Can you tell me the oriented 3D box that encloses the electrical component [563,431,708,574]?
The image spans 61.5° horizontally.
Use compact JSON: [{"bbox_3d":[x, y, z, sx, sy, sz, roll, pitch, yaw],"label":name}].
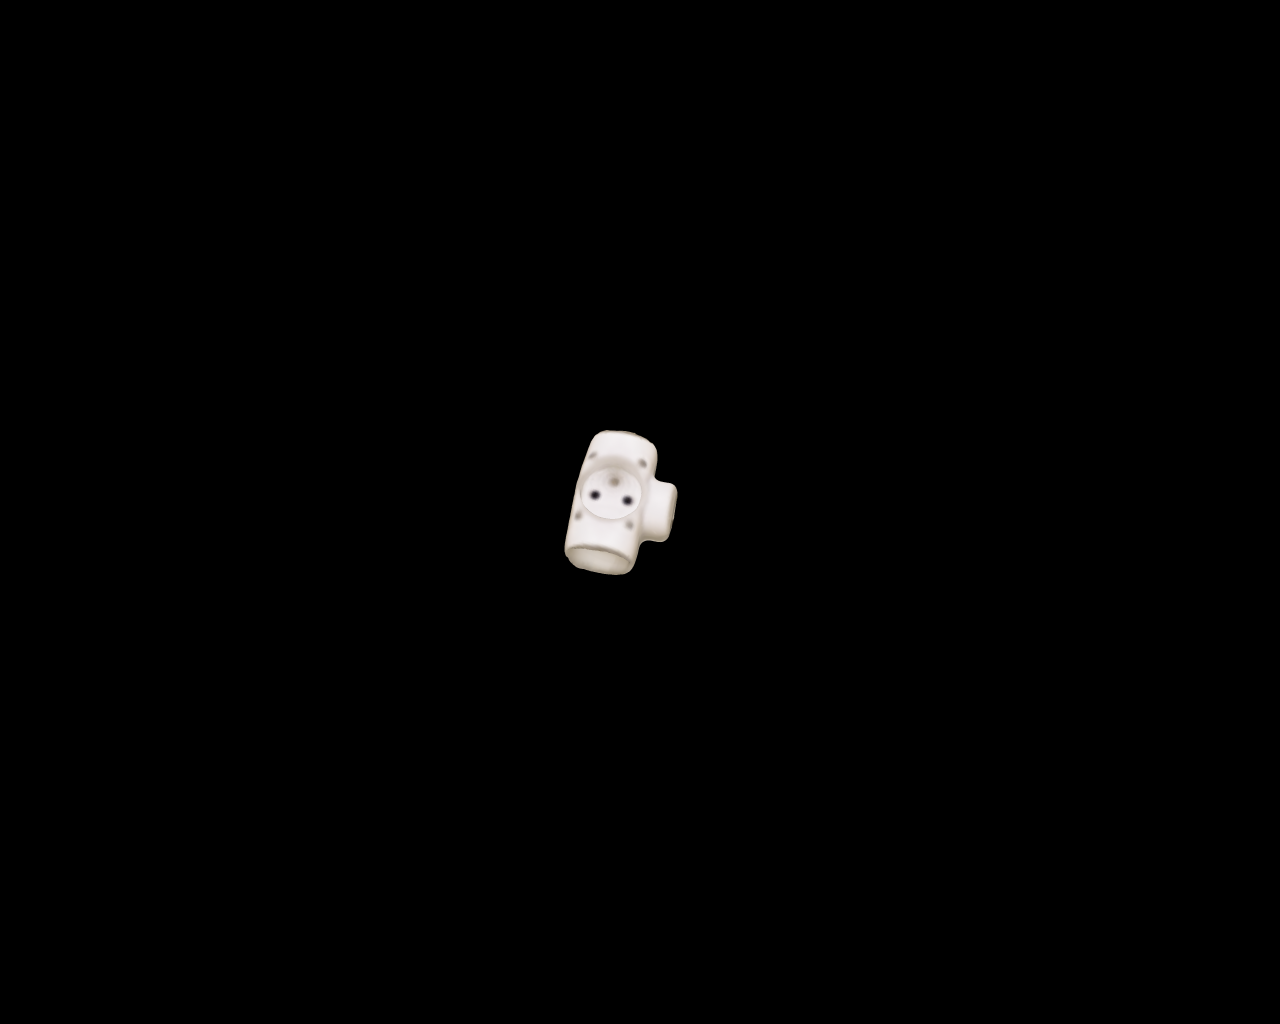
[{"bbox_3d":[0.001,-0.003,0.650,0.079,0.077,0.044,11,-24,5],"label":"electrical component"}]
